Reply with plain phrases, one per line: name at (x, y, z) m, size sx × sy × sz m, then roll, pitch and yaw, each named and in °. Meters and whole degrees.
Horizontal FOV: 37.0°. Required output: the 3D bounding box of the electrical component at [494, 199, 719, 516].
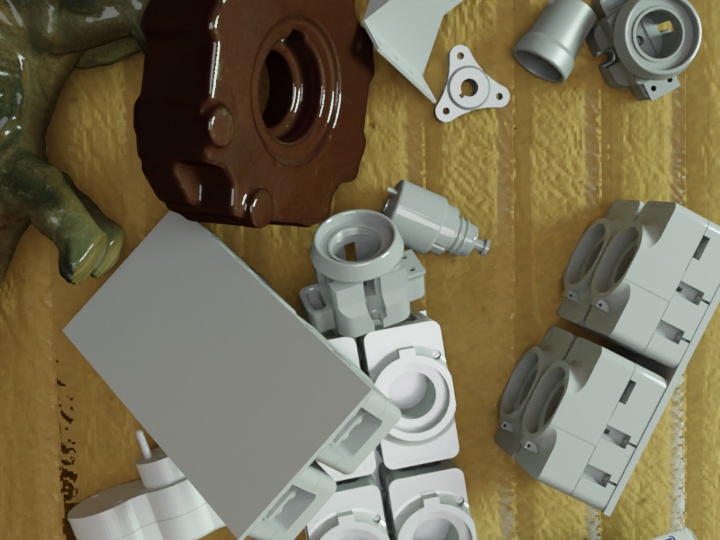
electrical component at (0.159, 0.048, 0.693) m, size 0.060 × 0.105 × 0.186 m, roll 27°, pitch 91°, yaw -9°

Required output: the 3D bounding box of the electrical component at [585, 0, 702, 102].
electrical component at (0.187, -0.151, 0.704) m, size 0.058 × 0.057 × 0.078 m, roll -29°, pitch 98°, yaw -4°

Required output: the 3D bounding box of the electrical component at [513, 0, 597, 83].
electrical component at (0.129, -0.152, 0.705) m, size 0.040 × 0.040 × 0.046 m, roll 33°, pitch 85°, yaw -9°

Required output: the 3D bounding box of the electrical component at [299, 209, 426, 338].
electrical component at (0.000, 0.000, 0.670) m, size 0.078 × 0.058 × 0.057 m, roll -19°, pitch 134°, yaw -12°

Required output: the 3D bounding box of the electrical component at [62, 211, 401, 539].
electrical component at (-0.077, 0.061, 0.637) m, size 0.105 × 0.060 × 0.186 m, roll -48°, pitch 58°, yaw -1°

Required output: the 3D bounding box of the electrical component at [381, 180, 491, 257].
electrical component at (0.048, -0.029, 0.704) m, size 0.078 × 0.040 × 0.040 m, roll 22°, pitch 92°, yaw -9°

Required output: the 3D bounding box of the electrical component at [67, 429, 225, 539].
electrical component at (-0.120, 0.133, 0.689) m, size 0.138 × 0.052 × 0.073 m, roll -20°, pitch 97°, yaw -6°

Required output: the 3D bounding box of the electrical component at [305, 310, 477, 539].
electrical component at (0.011, 0.130, 0.703) m, size 0.105 × 0.060 × 0.186 m, roll -10°, pitch 96°, yaw -7°
